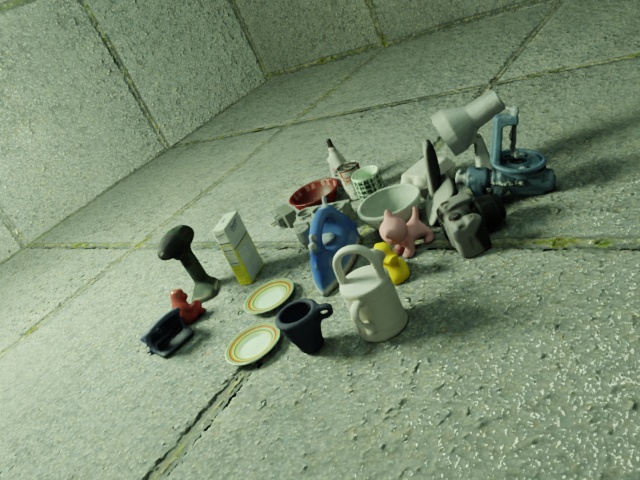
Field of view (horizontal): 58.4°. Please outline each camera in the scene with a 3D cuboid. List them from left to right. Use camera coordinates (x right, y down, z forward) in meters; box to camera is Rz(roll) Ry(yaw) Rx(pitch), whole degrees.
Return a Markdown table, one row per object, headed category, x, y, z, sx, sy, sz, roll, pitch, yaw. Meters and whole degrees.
| category | x | y | z | sx | sy | sz | roll | pitch | yaw |
| --- | --- | --- | --- | --- | --- | --- | --- | --- | --- |
| camera | 0.333 | -0.050 | 1.240 | 0.137 | 0.101 | 0.143 | -24 | 26 | 3 |

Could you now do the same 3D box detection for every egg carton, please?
| category | x | y | z | sx | sy | sz | roll | pitch | yaw |
| --- | --- | --- | --- | --- | --- | --- | --- | --- | --- |
| egg carton | 0.289 | -0.170 | 1.541 | 0.150 | 0.069 | 0.107 | -40 | 29 | -28 |

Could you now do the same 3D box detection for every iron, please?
| category | x | y | z | sx | sy | sz | roll | pitch | yaw |
| --- | --- | --- | --- | --- | --- | --- | --- | --- | --- |
| iron | 0.013 | 0.005 | 1.374 | 0.118 | 0.142 | 0.258 | -14 | 28 | 21 |

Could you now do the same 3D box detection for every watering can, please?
| category | x | y | z | sx | sy | sz | roll | pitch | yaw |
| --- | --- | --- | --- | --- | --- | --- | --- | --- | --- |
| watering can | 0.089 | 0.086 | 1.091 | 0.101 | 0.194 | 0.172 | -21 | 26 | 10 |

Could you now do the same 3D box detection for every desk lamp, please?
| category | x | y | z | sx | sy | sz | roll | pitch | yaw |
| --- | --- | --- | --- | --- | --- | --- | --- | --- | --- |
| desk lamp | 0.402 | -0.257 | 1.439 | 0.203 | 0.214 | 0.118 | -18 | 27 | 14 |

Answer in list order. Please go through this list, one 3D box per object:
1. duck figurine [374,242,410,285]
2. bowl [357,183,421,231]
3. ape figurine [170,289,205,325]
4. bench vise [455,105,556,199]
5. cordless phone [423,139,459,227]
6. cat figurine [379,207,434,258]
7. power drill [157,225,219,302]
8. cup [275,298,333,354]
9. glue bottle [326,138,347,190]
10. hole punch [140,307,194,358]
| category | x | y | z | sx | sy | sz | roll | pitch | yaw |
| --- | --- | --- | --- | --- | --- | --- | --- | --- | --- |
| duck figurine | 0.143 | 0.043 | 1.250 | 0.078 | 0.086 | 0.104 | -34 | 27 | -17 |
| bowl | 0.183 | -0.071 | 1.443 | 0.167 | 0.075 | 0.167 | -20 | 26 | 11 |
| ape figurine | -0.346 | 0.163 | 1.453 | 0.077 | 0.092 | 0.076 | 5 | 39 | 46 |
| bench vise | 0.403 | -0.179 | 1.283 | 0.207 | 0.220 | 0.121 | -21 | 26 | 9 |
| cordless phone | 0.273 | -0.136 | 1.357 | 0.094 | 0.185 | 0.147 | -20 | 26 | 10 |
| cat figurine | 0.187 | -0.024 | 1.302 | 0.128 | 0.118 | 0.067 | -37 | 28 | -23 |
| power drill | -0.351 | 0.060 | 1.516 | 0.075 | 0.209 | 0.229 | -23 | 26 | 5 |
| cup | -0.018 | 0.173 | 1.137 | 0.117 | 0.095 | 0.091 | -19 | 26 | 13 |
| glue bottle | 0.055 | -0.232 | 1.748 | 0.077 | 0.173 | 0.037 | 3 | 37 | 44 |
| hole punch | -0.381 | 0.217 | 1.383 | 0.100 | 0.091 | 0.109 | 6 | 40 | 47 |
